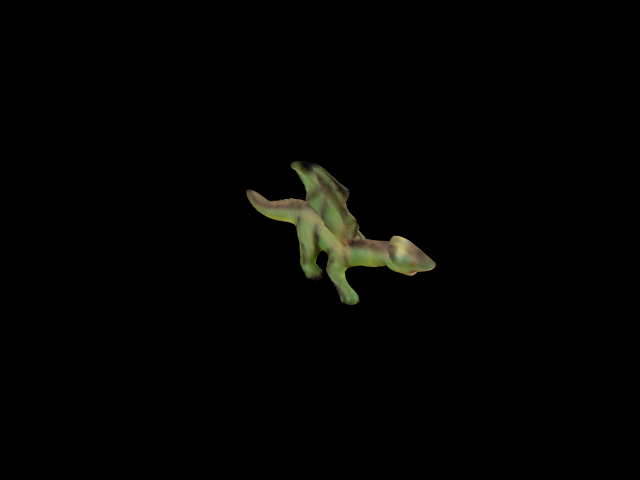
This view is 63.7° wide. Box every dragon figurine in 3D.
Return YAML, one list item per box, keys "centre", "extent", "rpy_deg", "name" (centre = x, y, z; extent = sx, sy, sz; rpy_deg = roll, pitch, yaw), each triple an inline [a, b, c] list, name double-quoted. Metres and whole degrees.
- centre: [0.003, -0.043, 0.850]
  extent: [0.414, 0.237, 0.124]
  rpy_deg: [34, 60, 23]
  name: "dragon figurine"
